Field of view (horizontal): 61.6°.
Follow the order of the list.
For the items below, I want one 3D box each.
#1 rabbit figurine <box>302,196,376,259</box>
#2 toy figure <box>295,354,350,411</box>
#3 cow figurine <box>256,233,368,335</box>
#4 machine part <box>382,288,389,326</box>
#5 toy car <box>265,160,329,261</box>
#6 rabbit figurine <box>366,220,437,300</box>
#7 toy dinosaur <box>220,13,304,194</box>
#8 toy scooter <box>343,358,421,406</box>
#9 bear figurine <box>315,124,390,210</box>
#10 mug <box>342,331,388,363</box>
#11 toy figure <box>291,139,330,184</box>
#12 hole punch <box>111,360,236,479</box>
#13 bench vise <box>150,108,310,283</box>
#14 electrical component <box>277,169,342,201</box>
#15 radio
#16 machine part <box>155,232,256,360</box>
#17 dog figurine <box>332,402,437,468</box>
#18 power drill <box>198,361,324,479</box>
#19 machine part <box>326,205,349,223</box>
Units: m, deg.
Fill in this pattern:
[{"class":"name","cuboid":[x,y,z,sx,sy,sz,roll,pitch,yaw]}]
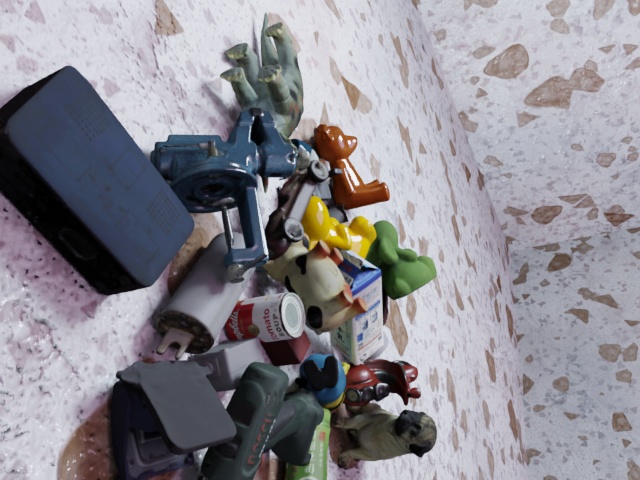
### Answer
[{"class":"rabbit figurine","cuboid":[-0.002,-0.003,0.970,0.162,0.122,0.173,-57,138,-20]},{"class":"toy figure","cuboid":[0.004,0.234,0.880,0.180,0.082,0.089,86,17,-72]},{"class":"cow figurine","cuboid":[-0.023,0.061,0.855,0.085,0.127,0.195,33,24,-56]},{"class":"machine part","cuboid":[0.100,0.108,1.193,0.179,0.056,0.179,34,50,-54]},{"class":"toy car","cuboid":[-0.047,-0.052,0.841,0.053,0.089,0.202,36,49,-18]},{"class":"rabbit figurine","cuboid":[0.147,0.042,1.161,0.159,0.121,0.170,-18,78,-56]},{"class":"toy dinosaur","cuboid":[-0.081,-0.250,0.951,0.405,0.131,0.191,-79,157,-46]},{"class":"toy scooter","cuboid":[0.110,0.266,0.983,0.135,0.184,0.075,-159,-116,-71]},{"class":"bear figurine","cuboid":[0.065,-0.169,1.183,0.120,0.132,0.195,-123,-161,-80]},{"class":"mug","cuboid":[0.071,0.190,1.088,0.109,0.081,0.107,-41,106,-35]},{"class":"toy figure","cuboid":[-0.020,-0.143,1.078,0.064,0.058,0.154,-55,142,-5]},{"class":"hole punch","cuboid":[-0.175,0.202,0.607,0.142,0.092,0.116,14,36,-57]},{"class":"bench vise","cuboid":[-0.108,-0.058,0.726,0.223,0.129,0.240,1,65,-33]},{"class":"electrical component","cuboid":[-0.011,-0.094,1.000,0.075,0.119,0.047,-13,89,-66]},{"class":"radio","cuboid":[-0.246,-0.055,0.583,0.229,0.073,0.131,57,34,-31]},{"class":"machine part","cuboid":[-0.143,0.065,0.717,0.079,0.079,0.243,62,30,-26]},{"class":"dog figurine","cuboid":[0.141,0.355,1.011,0.172,0.191,0.121,-21,97,-65]},{"class":"power drill","cuboid":[-0.082,0.277,0.717,0.207,0.086,0.232,24,83,-58]},{"class":"machine part","cuboid":[0.020,-0.024,1.120,0.084,0.039,0.139,55,35,-22]}]
